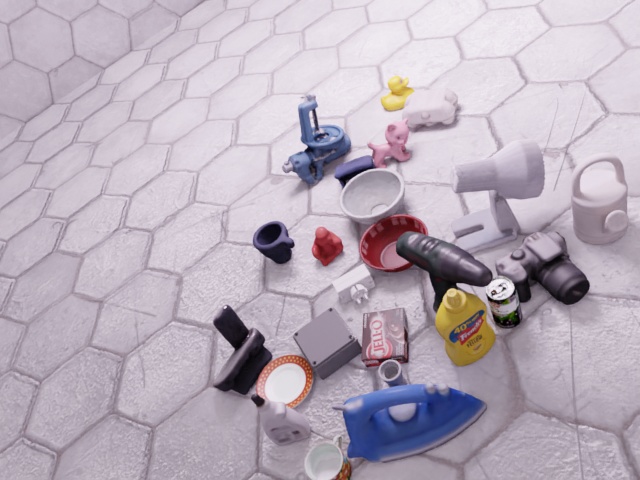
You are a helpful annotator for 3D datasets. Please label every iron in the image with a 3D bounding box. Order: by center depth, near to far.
[{"bbox_3d":[0.150,0.290,0.992,0.258,0.142,0.118,-19,44,11],"label":"iron"}]

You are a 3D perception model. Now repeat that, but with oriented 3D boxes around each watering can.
[{"bbox_3d":[0.535,-0.083,1.089,0.101,0.195,0.172,-32,43,-2],"label":"watering can"}]

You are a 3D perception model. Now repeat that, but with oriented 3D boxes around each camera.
[{"bbox_3d":[0.426,0.061,1.084,0.143,0.101,0.136,-31,43,-1],"label":"camera"}]

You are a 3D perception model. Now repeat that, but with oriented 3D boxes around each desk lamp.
[{"bbox_3d":[0.358,-0.092,1.178,0.203,0.214,0.118,-20,44,11],"label":"desk lamp"}]

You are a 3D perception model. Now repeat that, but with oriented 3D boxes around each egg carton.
[{"bbox_3d":[0.298,-0.357,1.557,0.150,0.070,0.107,-1,50,27],"label":"egg carton"}]

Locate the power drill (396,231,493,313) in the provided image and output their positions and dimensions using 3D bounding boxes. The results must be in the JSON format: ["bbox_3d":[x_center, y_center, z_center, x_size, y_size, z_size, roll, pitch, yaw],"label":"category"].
[{"bbox_3d":[0.248,0.075,1.087,0.076,0.209,0.228,-44,45,-14],"label":"power drill"}]

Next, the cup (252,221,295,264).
[{"bbox_3d":[-0.097,0.016,1.408,0.117,0.095,0.092,12,58,36],"label":"cup"}]

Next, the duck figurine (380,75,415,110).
[{"bbox_3d":[0.219,-0.433,1.657,0.104,0.086,0.077,-24,44,7],"label":"duck figurine"}]

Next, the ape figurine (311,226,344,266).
[{"bbox_3d":[0.013,0.005,1.362,0.077,0.092,0.076,-10,47,20],"label":"ape figurine"}]

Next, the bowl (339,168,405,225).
[{"bbox_3d":[0.136,-0.093,1.399,0.167,0.075,0.167,-15,46,16],"label":"bowl"}]

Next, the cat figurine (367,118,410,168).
[{"bbox_3d":[0.183,-0.259,1.494,0.127,0.118,0.067,-23,44,8],"label":"cat figurine"}]

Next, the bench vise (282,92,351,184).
[{"bbox_3d":[-0.019,-0.269,1.536,0.121,0.220,0.208,15,59,37],"label":"bench vise"}]

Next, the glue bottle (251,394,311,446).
[{"bbox_3d":[-0.082,0.327,1.059,0.078,0.174,0.037,-19,45,12],"label":"glue bottle"}]

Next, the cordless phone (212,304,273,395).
[{"bbox_3d":[-0.194,0.228,1.201,0.093,0.186,0.148,10,57,35],"label":"cordless phone"}]

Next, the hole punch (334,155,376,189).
[{"bbox_3d":[0.090,-0.180,1.491,0.108,0.091,0.101,-20,44,11],"label":"hole punch"}]
